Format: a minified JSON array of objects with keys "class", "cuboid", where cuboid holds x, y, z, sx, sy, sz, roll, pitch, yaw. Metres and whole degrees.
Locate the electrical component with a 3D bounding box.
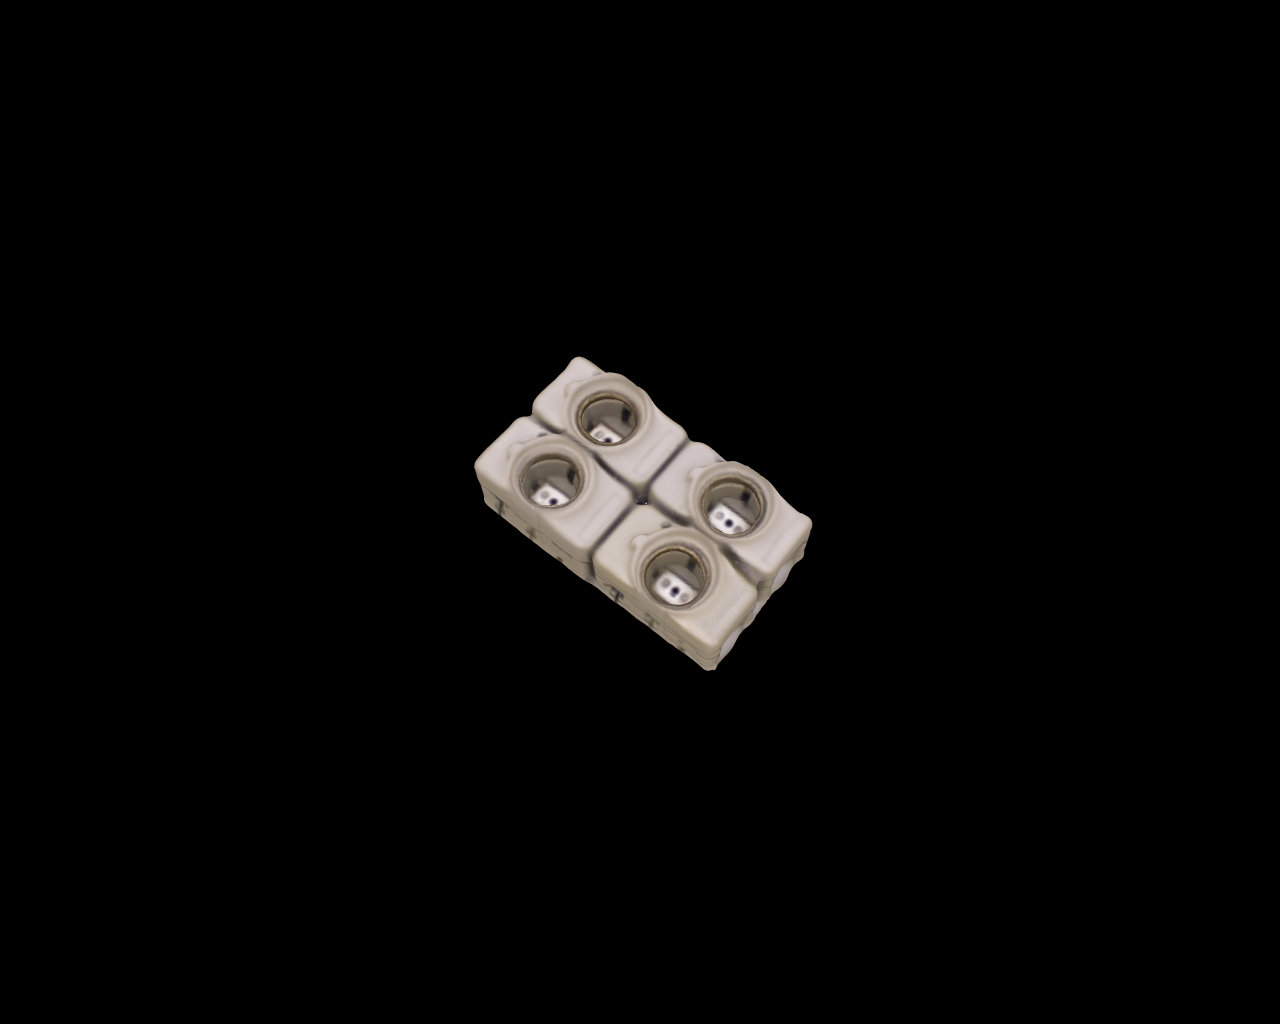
[{"class":"electrical component","cuboid":[0.001,-0.003,0.650,0.186,0.105,0.060,37,-19,15]}]
